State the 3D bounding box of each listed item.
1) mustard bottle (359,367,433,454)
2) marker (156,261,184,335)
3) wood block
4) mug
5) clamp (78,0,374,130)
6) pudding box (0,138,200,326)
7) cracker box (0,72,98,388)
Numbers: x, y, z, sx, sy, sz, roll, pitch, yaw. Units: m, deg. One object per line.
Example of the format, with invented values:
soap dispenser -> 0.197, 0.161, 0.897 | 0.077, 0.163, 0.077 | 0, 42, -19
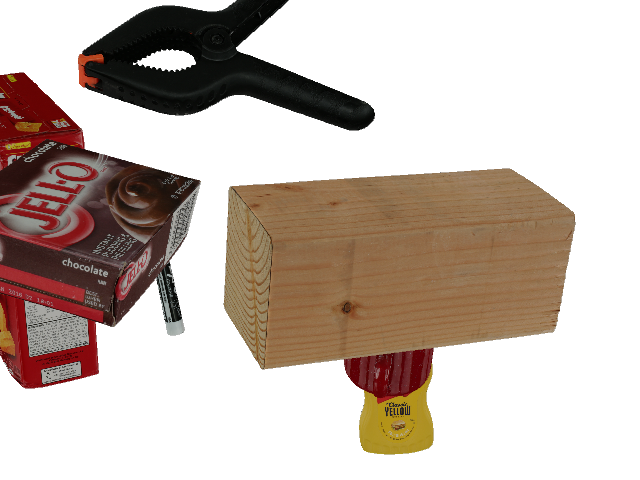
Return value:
mustard bottle -> 0.097, 0.178, 1.377 | 0.096, 0.192, 0.058 | -2, 15, -1
marker -> -0.163, 0.041, 1.118 | 0.020, 0.121, 0.020 | -9, 18, 3
wood block -> 0.050, 0.014, 0.698 | 0.205, 0.091, 0.090 | -5, 26, -20
mug -> 0.062, 0.095, 0.968 | 0.093, 0.081, 0.117 | 6, 35, 5
clamp -> -0.069, -0.130, 0.785 | 0.209, 0.165, 0.036 | -16, -28, -19
pudding box -> -0.120, -0.008, 0.525 | 0.090, 0.039, 0.113 | 16, 24, 6
cracker box -> -0.244, -0.011, 0.871 | 0.072, 0.214, 0.164 | -12, 28, -27
